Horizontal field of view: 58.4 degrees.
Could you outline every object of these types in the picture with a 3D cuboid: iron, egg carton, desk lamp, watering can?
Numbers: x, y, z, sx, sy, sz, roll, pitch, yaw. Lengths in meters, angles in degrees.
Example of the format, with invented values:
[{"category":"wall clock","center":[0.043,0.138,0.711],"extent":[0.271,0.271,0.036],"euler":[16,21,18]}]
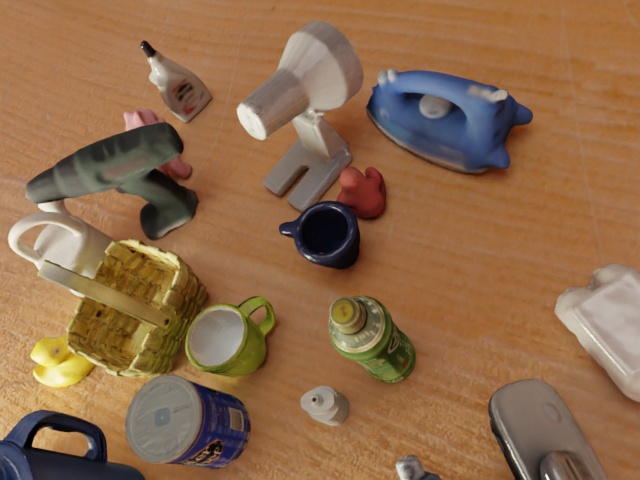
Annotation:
[{"category":"iron","center":[0.160,-0.194,0.816],"extent":[0.257,0.142,0.119],"euler":[22,76,27]},{"category":"egg carton","center":[0.352,0.102,0.654],"extent":[0.107,0.070,0.150],"euler":[-35,60,2]},{"category":"desk lamp","center":[-0.023,-0.177,0.833],"extent":[0.117,0.214,0.203],"euler":[34,82,29]},{"category":"watering can","center":[-0.400,0.008,0.898],"extent":[0.172,0.194,0.101],"euler":[38,83,30]}]

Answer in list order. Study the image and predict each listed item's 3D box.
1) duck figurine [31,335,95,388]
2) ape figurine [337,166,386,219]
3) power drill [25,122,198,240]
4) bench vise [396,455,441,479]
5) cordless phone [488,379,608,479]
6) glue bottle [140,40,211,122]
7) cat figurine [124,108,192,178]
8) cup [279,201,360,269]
[{"category":"duck figurine","center":[-0.407,0.180,0.886],"extent":[0.104,0.086,0.077],"euler":[-34,60,3]},{"category":"ape figurine","center":[0.056,-0.075,0.829],"extent":[0.077,0.092,0.076],"euler":[-27,60,7]},{"category":"power drill","center":[-0.296,-0.083,0.893],"extent":[0.229,0.209,0.075],"euler":[-31,60,5]},{"category":"bench vise","center":[0.113,0.322,0.555],"extent":[0.121,0.220,0.207],"euler":[-43,60,-2]},{"category":"cordless phone","center":[0.230,0.208,0.584],"extent":[0.094,0.185,0.147],"euler":[-30,60,6]},{"category":"glue bottle","center":[-0.257,-0.281,0.989],"extent":[0.037,0.173,0.078],"euler":[36,83,30]},{"category":"cat figurine","center":[-0.287,-0.171,0.982],"extent":[0.067,0.118,0.127],"euler":[-29,60,6]},{"category":"cup","center":[0.007,0.003,0.810],"extent":[0.117,0.095,0.092],"euler":[5,69,22]}]
